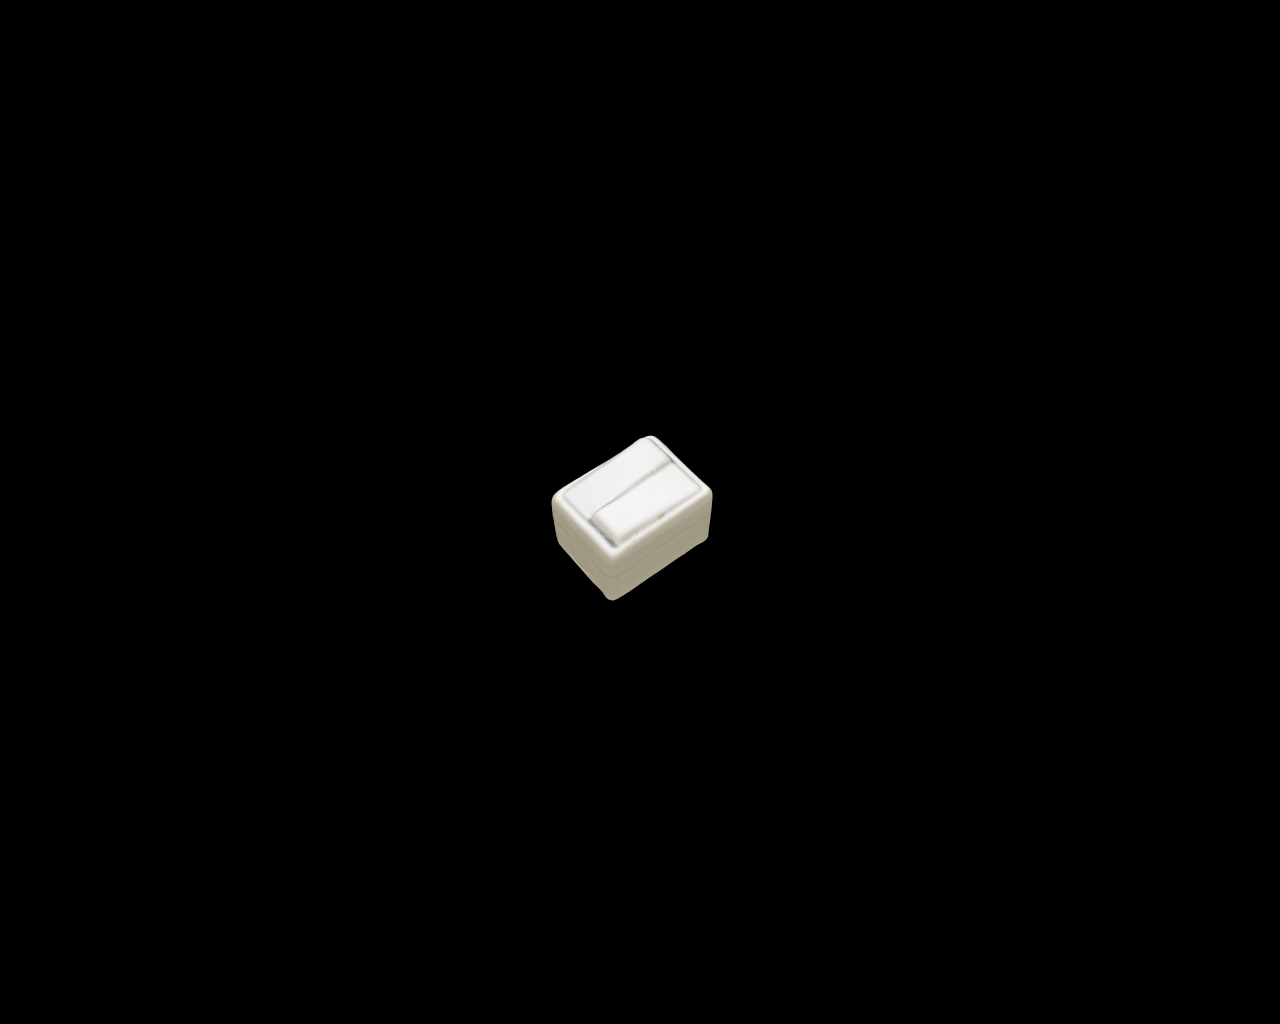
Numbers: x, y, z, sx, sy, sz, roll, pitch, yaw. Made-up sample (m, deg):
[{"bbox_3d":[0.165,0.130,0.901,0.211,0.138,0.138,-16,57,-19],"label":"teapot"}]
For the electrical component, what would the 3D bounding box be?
[{"bbox_3d":[0.001,-0.003,0.650,0.096,0.062,0.061,-33,-29,-21],"label":"electrical component"}]
